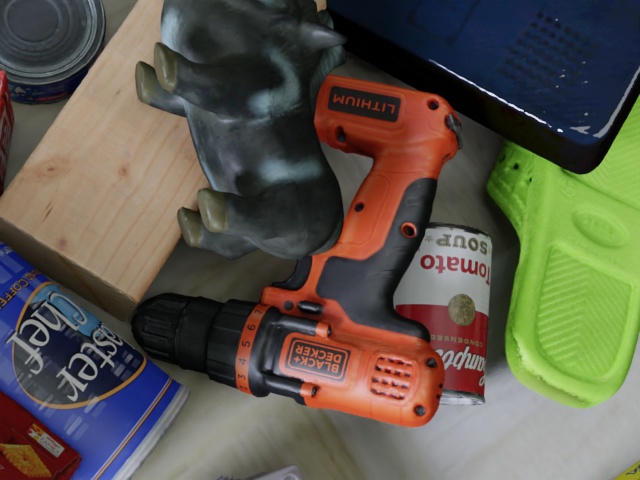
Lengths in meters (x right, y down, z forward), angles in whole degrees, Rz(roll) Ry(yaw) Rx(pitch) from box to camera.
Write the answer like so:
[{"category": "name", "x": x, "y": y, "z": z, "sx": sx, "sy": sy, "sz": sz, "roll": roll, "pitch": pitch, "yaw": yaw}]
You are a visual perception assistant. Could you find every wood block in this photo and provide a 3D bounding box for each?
[{"category": "wood block", "x": -0.091, "y": -0.067, "z": 0.615, "sx": 0.090, "sy": 0.091, "sz": 0.206, "roll": 32, "pitch": 73, "yaw": -7}]

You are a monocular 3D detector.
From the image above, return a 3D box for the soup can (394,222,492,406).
[{"category": "soup can", "x": 0.069, "y": 0.046, "z": 0.648, "sx": 0.068, "sy": 0.069, "sz": 0.102, "roll": 9, "pitch": 77, "yaw": -13}]

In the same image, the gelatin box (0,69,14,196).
[{"category": "gelatin box", "x": -0.188, "y": -0.047, "z": 0.586, "sx": 0.030, "sy": 0.089, "sz": 0.073, "roll": 7, "pitch": 78, "yaw": -12}]

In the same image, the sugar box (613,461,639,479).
[{"category": "sugar box", "x": 0.262, "y": 0.213, "z": 0.678, "sx": 0.093, "sy": 0.048, "sz": 0.176, "roll": -27, "pitch": 90, "yaw": -22}]

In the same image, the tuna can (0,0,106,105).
[{"category": "tuna can", "x": -0.171, "y": -0.126, "z": 0.635, "sx": 0.086, "sy": 0.034, "sz": 0.086, "roll": 3, "pitch": 78, "yaw": -14}]

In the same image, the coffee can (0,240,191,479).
[{"category": "coffee can", "x": -0.154, "y": 0.077, "z": 0.564, "sx": 0.140, "sy": 0.103, "sz": 0.102, "roll": 40, "pitch": 72, "yaw": -4}]

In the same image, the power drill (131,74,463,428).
[{"category": "power drill", "x": -0.004, "y": 0.001, "z": 0.613, "sx": 0.184, "sy": 0.057, "sz": 0.187, "roll": 12, "pitch": 81, "yaw": 14}]

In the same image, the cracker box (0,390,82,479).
[{"category": "cracker box", "x": -0.245, "y": 0.136, "z": 0.497, "sx": 0.164, "sy": 0.072, "sz": 0.214, "roll": 40, "pitch": 104, "yaw": -4}]
